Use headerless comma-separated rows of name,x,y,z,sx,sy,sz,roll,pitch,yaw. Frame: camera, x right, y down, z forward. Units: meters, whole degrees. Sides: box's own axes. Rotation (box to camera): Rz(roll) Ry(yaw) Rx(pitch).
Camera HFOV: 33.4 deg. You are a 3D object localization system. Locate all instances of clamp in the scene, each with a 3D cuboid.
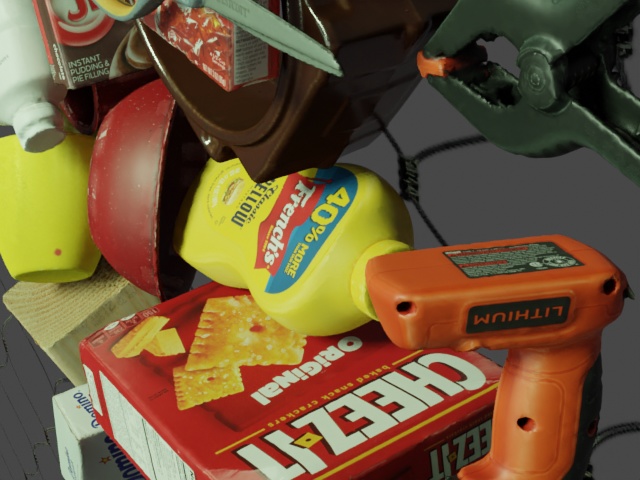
clamp,0.102,-0.057,0.411,0.172,0.039,0.120,7,110,63

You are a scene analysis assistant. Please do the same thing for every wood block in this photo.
wood block,-0.142,0.100,0.832,0.091,0.090,0.206,34,159,47

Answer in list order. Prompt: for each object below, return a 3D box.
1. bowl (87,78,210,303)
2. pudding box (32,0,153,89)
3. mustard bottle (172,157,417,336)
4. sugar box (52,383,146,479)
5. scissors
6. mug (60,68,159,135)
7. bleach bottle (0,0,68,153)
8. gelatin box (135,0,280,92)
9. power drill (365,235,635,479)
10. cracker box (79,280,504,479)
bowl,-0.110,-0.037,0.690,0.162,0.055,0.162,8,-91,-86
pudding box,-0.120,-0.151,0.659,0.039,0.113,0.090,20,127,56
mustard bottle,-0.004,0.000,0.587,0.058,0.096,0.192,41,171,-39
sugar box,-0.089,0.112,0.725,0.048,0.176,0.093,48,148,31
scissors,-0.056,-0.122,0.422,0.202,0.016,0.096,22,126,52
mug,-0.143,-0.140,0.744,0.093,0.081,0.117,-13,98,63
bleach bottle,-0.232,-0.165,0.718,0.103,0.067,0.251,-40,67,37
gelatin box,-0.053,-0.118,0.468,0.089,0.030,0.073,42,142,38
power drill,0.061,0.097,0.461,0.057,0.184,0.188,-128,33,-67
cracker box,-0.016,0.089,0.592,0.214,0.164,0.072,30,136,51
